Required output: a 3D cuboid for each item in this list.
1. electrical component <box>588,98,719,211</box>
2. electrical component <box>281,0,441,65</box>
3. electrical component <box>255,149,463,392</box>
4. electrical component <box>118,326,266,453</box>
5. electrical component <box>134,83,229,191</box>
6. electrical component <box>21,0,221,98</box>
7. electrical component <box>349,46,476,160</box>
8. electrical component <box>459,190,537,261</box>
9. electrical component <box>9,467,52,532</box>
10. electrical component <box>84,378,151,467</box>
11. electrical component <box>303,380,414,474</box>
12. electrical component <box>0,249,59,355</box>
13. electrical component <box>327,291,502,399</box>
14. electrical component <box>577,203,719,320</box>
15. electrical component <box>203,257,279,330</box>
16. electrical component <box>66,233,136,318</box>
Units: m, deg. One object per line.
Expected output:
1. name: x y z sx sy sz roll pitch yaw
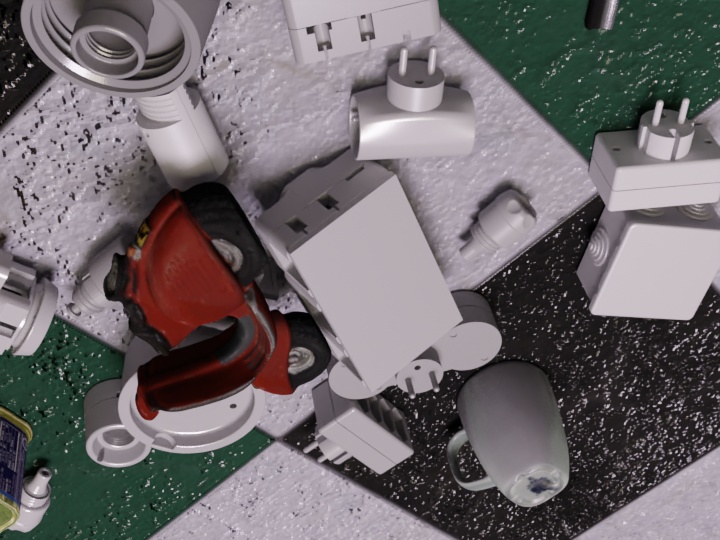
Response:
1. electrical component: 0.213 -0.087 0.755 0.083 0.047 0.075 -5 131 -8
2. electrical component: -0.002 -0.167 0.638 0.089 0.050 0.055 -13 131 -1
3. electrical component: 0.000 0.000 0.763 0.089 0.062 0.150 -38 132 -11
4. electrical component: -0.128 0.081 0.815 0.108 0.060 0.108 -6 131 -7
5. electrical component: -0.118 -0.095 0.679 0.043 0.043 0.081 -18 131 4
6. electrical component: -0.135 -0.142 0.600 0.108 0.060 0.108 3 147 2
7. electrical component: 0.035 -0.110 0.700 0.077 0.043 0.079 -4 130 -10
8. electrical component: 0.099 -0.029 0.789 0.035 0.035 0.061 32 120 -33
9. electrical component: -0.273 0.187 0.892 0.035 0.035 0.061 21 120 -27
10. electrical component: -0.189 0.121 0.845 0.055 0.047 0.055 -6 131 -7
11. electrical component: -0.012 0.136 0.897 0.076 0.047 0.083 -36 128 18
12. electrical component: -0.246 0.026 0.745 0.057 0.058 0.078 24 121 -26
13. electrical component: 0.043 0.070 0.835 0.138 0.073 0.052 -15 131 1
14. electrical component: 0.223 -0.012 0.821 0.100 0.048 0.099 4 129 -15
15. electrical component: -0.103 0.008 0.772 0.081 0.042 0.063 13 128 -21
16. electrical component: -0.176 0.008 0.756 0.078 0.040 0.040 -36 128 18
